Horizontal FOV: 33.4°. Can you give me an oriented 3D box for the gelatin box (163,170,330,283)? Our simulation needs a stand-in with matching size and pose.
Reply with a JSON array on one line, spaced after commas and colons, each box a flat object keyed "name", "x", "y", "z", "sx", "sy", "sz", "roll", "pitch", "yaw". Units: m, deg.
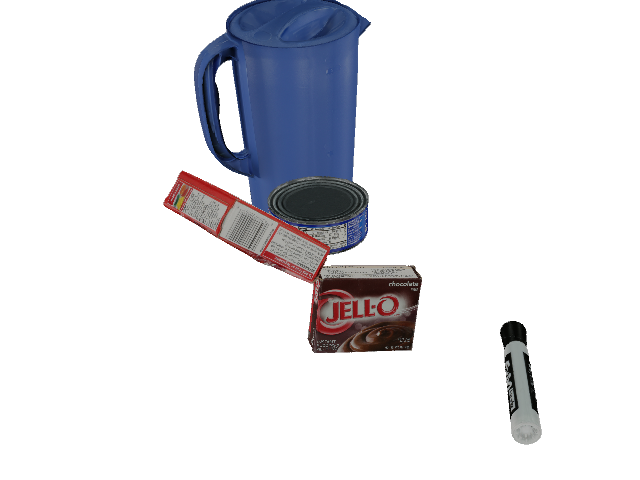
[{"name": "gelatin box", "x": -0.048, "y": -0.008, "z": 0.699, "sx": 0.089, "sy": 0.030, "sz": 0.073, "roll": 28, "pitch": 0, "yaw": -40}]

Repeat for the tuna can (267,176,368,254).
[{"name": "tuna can", "x": -0.002, "y": -0.021, "z": 0.905, "sx": 0.086, "sy": 0.034, "sz": 0.086, "roll": -2, "pitch": 29, "yaw": 1}]

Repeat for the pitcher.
[{"name": "pitcher", "x": -0.033, "y": -0.120, "z": 1.106, "sx": 0.149, "sy": 0.243, "sz": 0.144, "roll": 9, "pitch": 36, "yaw": 15}]

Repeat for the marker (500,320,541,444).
[{"name": "marker", "x": 0.136, "y": 0.093, "z": 0.730, "sx": 0.020, "sy": 0.020, "sz": 0.121, "roll": 0, "pitch": 30, "yaw": 6}]

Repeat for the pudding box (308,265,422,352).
[{"name": "pudding box", "x": 0.047, "y": 0.072, "z": 1.141, "sx": 0.113, "sy": 0.090, "sz": 0.039, "roll": -1, "pitch": 27, "yaw": -14}]
